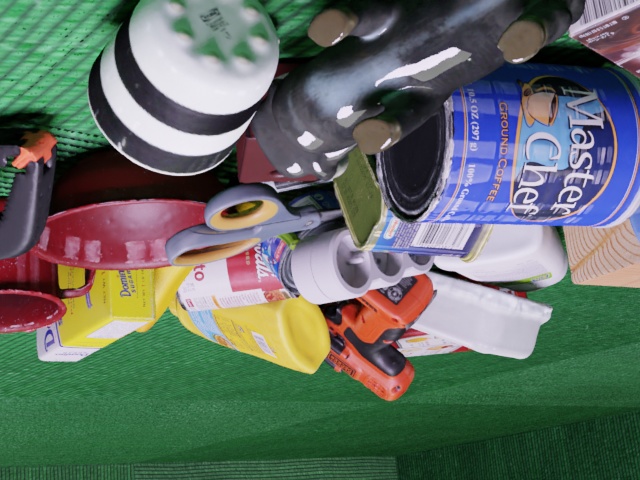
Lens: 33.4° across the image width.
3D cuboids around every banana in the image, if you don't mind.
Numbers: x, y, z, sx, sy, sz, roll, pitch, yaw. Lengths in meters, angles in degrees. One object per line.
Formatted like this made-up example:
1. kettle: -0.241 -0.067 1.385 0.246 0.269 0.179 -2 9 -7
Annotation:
1. banana: -0.100 0.011 0.869 0.198 0.069 0.037 -29 156 36

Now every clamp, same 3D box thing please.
1. clamp: -0.252 -0.020 0.707 0.164 0.036 0.210 43 126 -12

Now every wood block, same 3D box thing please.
1. wood block: 0.318 -0.010 0.921 0.205 0.090 0.091 4 162 -31

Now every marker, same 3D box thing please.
1. marker: -0.015 -0.048 0.798 0.121 0.020 0.020 -11 163 18

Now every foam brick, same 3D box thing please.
1. foam brick: -0.024 -0.072 0.658 0.053 0.051 0.078 -3 164 -8

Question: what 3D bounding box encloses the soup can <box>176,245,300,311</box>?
1. soup can: -0.073 0.024 0.942 0.102 0.068 0.068 -8 164 9

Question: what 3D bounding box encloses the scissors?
1. scissors: -0.011 -0.023 0.744 0.201 0.016 0.096 -17 159 -24

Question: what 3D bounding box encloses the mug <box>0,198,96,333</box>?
1. mug: -0.233 0.019 0.829 0.117 0.081 0.093 -1 157 -17

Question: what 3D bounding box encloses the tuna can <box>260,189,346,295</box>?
1. tuna can: -0.006 0.001 0.868 0.086 0.034 0.086 -26 142 -23

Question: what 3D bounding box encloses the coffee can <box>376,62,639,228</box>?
1. coffee can: 0.118 -0.059 0.657 0.140 0.103 0.103 1 163 -20

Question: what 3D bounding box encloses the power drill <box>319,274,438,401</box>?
1. power drill: 0.025 0.061 1.021 0.184 0.057 0.188 35 153 10

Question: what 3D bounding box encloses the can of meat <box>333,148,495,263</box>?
1. can of meat: 0.061 -0.034 0.729 0.083 0.102 0.057 4 132 -22

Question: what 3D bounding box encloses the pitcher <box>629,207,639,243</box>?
1. pitcher: 0.343 -0.054 0.741 0.149 0.145 0.243 18 158 -27

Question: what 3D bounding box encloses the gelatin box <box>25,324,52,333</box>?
1. gelatin box: -0.266 0.035 0.900 0.030 0.073 0.089 -16 161 27

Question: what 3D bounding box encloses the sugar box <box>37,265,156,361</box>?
1. sugar box: -0.198 0.044 0.919 0.048 0.093 0.177 7 159 -35

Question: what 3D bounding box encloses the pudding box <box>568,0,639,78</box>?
1. pudding box: 0.196 -0.130 0.555 0.114 0.039 0.089 -18 160 37

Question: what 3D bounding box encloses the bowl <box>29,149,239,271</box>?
1. bowl: -0.132 -0.026 0.770 0.162 0.055 0.162 -5 164 -2

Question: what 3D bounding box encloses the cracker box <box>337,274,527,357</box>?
1. cracker box: 0.116 0.088 1.220 0.213 0.072 0.164 -6 165 -3

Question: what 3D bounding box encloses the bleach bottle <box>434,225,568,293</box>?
1. bleach bottle: 0.174 0.012 0.998 0.103 0.068 0.250 -8 167 17

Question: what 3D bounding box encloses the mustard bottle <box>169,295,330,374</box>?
1. mustard bottle: -0.084 0.070 1.040 0.192 0.058 0.096 11 144 39
